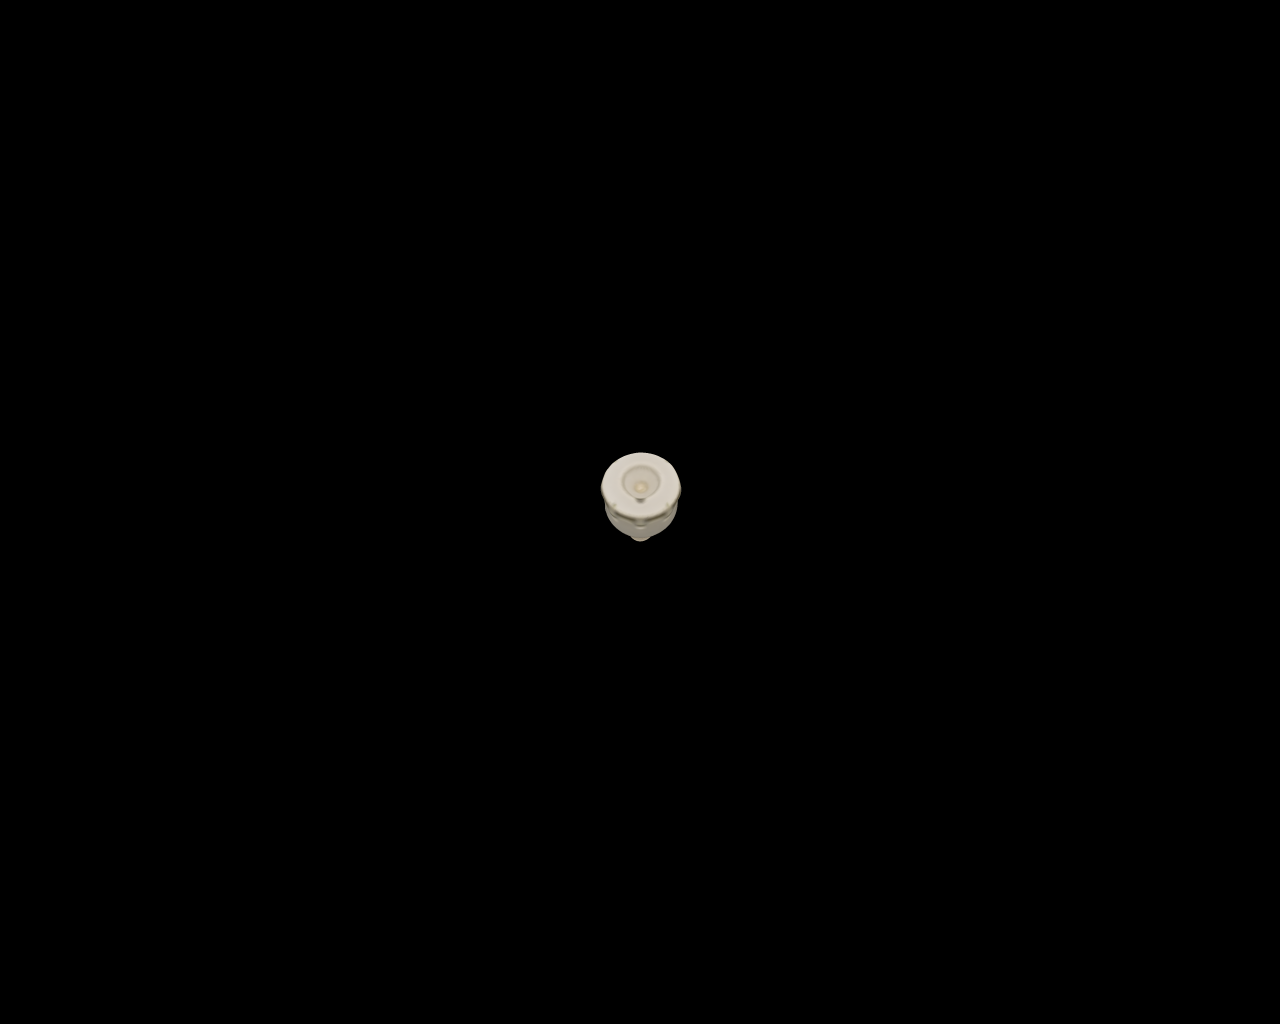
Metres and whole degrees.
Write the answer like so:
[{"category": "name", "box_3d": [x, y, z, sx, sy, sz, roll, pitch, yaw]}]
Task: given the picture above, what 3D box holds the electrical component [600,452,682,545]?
[{"category": "electrical component", "box_3d": [0.001, -0.003, 0.650, 0.048, 0.048, 0.062, 0, -32, 0]}]
